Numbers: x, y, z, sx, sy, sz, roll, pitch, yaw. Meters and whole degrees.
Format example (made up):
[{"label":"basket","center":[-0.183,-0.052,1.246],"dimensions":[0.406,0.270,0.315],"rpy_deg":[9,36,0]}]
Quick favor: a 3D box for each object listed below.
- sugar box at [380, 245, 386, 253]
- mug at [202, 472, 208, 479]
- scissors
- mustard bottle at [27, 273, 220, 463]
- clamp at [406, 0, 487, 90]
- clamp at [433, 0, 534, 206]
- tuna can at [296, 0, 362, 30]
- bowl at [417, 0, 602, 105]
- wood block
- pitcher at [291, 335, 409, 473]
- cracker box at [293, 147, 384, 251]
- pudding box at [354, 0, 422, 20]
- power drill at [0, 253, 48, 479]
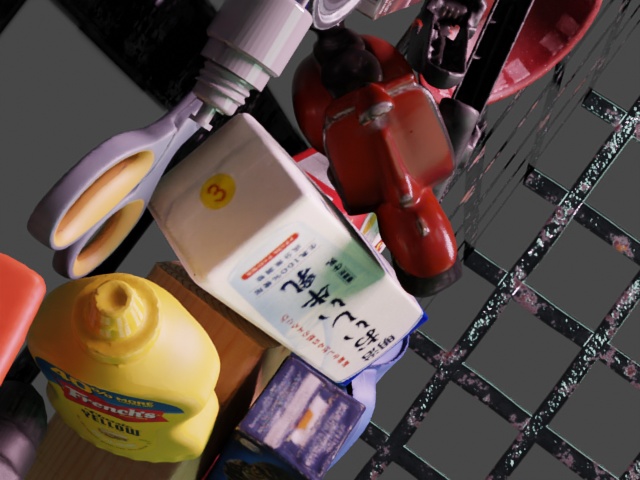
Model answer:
[{"label":"sugar box","center":[0.046,-0.019,1.039],"dimensions":[0.093,0.048,0.176],"rpy_deg":[-53,168,-2]},{"label":"mug","center":[-0.102,0.181,0.949],"dimensions":[0.081,0.093,0.117],"rpy_deg":[-4,114,-69]},{"label":"scissors","center":[-0.073,-0.049,0.543],"dimensions":[0.201,0.016,0.096],"rpy_deg":[-44,167,-39]},{"label":"mustard bottle","center":[-0.099,0.063,0.548],"dimensions":[0.192,0.096,0.058],"rpy_deg":[105,7,-65]},{"label":"clamp","center":[0.079,-0.134,0.657],"dimensions":[0.120,0.039,0.171],"rpy_deg":[-62,-179,-9]},{"label":"clamp","center":[0.097,-0.081,0.754],"dimensions":[0.164,0.036,0.210],"rpy_deg":[-60,173,-32]},{"label":"tuna can","center":[0.009,-0.148,0.528],"dimensions":[0.086,0.034,0.086],"rpy_deg":[-51,168,-15]},{"label":"bowl","center":[0.132,-0.175,0.805],"dimensions":[0.162,0.055,0.162],"rpy_deg":[-22,150,-14]},{"label":"wood block","center":[-0.114,0.123,0.698],"dimensions":[0.206,0.091,0.090],"rpy_deg":[-55,169,8]},{"label":"pitcher","center":[-0.026,0.149,1.018],"dimensions":[0.243,0.145,0.149],"rpy_deg":[-58,171,34]},{"label":"cracker box","center":[-0.005,0.001,0.826],"dimensions":[0.164,0.072,0.213],"rpy_deg":[-60,168,27]},{"label":"pudding box","center":[0.056,-0.185,0.596],"dimensions":[0.114,0.039,0.089],"rpy_deg":[-59,170,28]},{"label":"power drill","center":[-0.157,0.091,0.448],"dimensions":[0.184,0.057,0.188],"rpy_deg":[-74,-178,-48]}]
